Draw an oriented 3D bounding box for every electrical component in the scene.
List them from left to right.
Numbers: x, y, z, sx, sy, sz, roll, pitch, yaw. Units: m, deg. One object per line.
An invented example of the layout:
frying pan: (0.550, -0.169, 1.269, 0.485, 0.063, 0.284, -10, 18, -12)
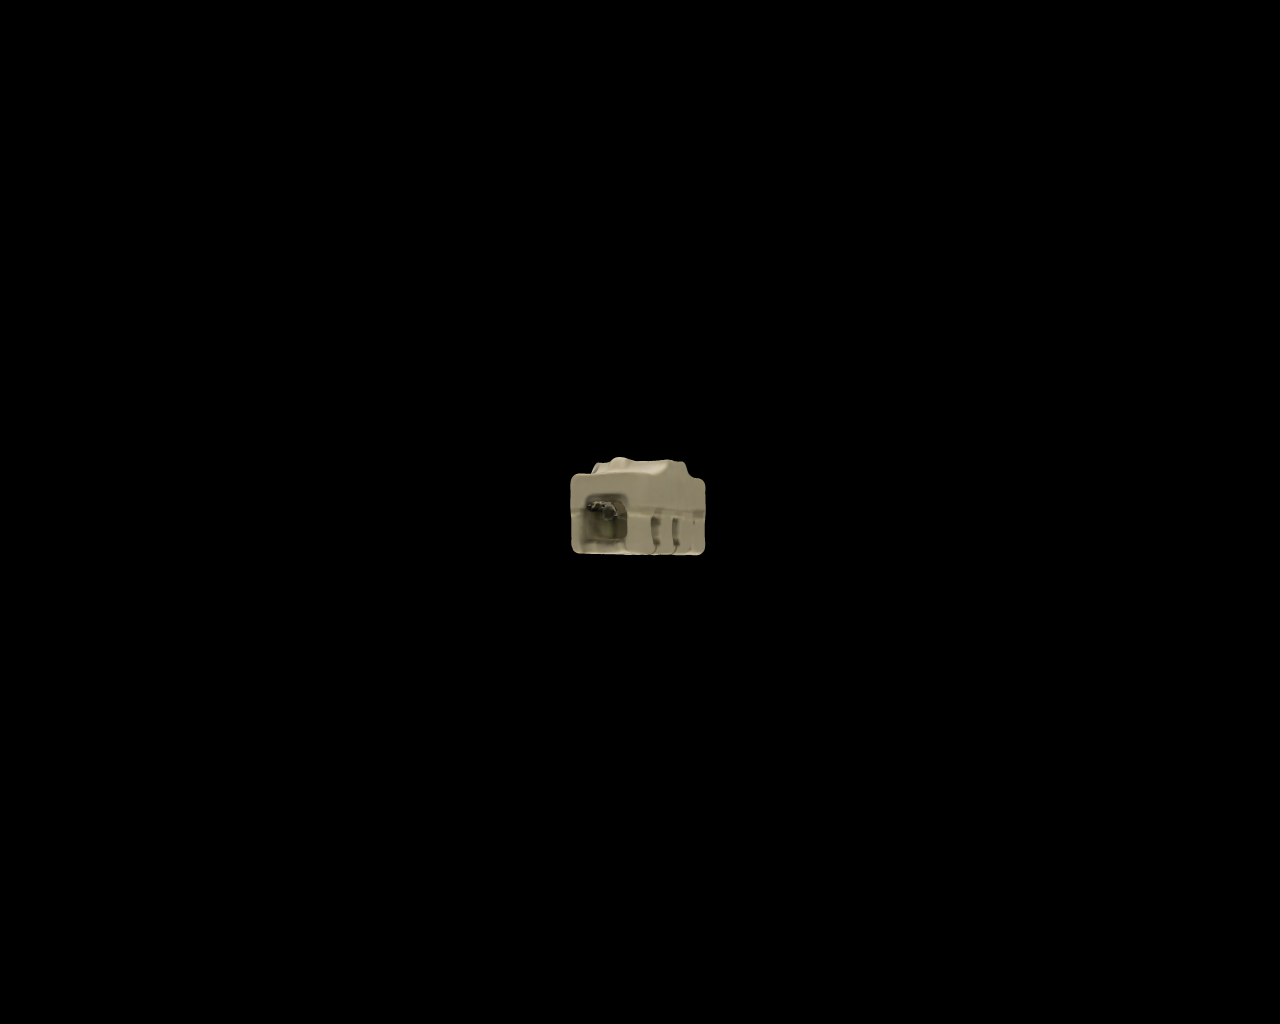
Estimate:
electrical component: (0.001, -0.003, 0.650, 0.050, 0.055, 0.089, -1, -2, 28)
